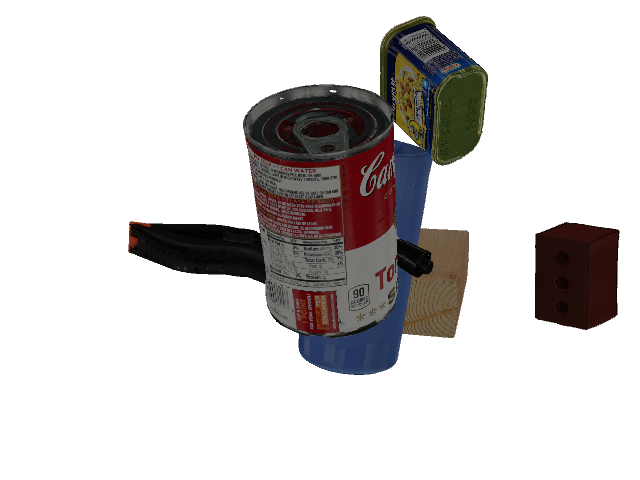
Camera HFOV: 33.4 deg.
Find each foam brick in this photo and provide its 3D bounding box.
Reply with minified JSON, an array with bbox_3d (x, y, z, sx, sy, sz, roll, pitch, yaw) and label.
[{"bbox_3d":[0.216,0.029,0.898,0.053,0.078,0.051,11,22,42],"label":"foam brick"}]

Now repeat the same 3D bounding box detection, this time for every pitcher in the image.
[{"bbox_3d":[0.032,0.013,1.113,0.149,0.243,0.145,6,13,1],"label":"pitcher"}]

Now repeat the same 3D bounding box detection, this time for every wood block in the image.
[{"bbox_3d":[0.172,0.060,1.626,0.091,0.090,0.206,4,23,11],"label":"wood block"}]

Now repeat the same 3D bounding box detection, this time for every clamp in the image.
[{"bbox_3d":[-0.063,0.013,0.879,0.210,0.036,0.164,6,12,7],"label":"clamp"}]

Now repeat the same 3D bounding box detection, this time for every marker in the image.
[{"bbox_3d":[0.024,-0.008,0.704,0.121,0.020,0.020,30,16,30],"label":"marker"}]

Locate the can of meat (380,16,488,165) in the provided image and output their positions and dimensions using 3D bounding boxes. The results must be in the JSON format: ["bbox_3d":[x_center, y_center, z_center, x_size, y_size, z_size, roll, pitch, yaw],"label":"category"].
[{"bbox_3d":[0.098,-0.128,0.923,0.057,0.102,0.084,-24,49,-19],"label":"can of meat"}]

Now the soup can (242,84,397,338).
[{"bbox_3d":[0.002,-0.013,0.504,0.068,0.102,0.068,-3,34,2],"label":"soup can"}]
